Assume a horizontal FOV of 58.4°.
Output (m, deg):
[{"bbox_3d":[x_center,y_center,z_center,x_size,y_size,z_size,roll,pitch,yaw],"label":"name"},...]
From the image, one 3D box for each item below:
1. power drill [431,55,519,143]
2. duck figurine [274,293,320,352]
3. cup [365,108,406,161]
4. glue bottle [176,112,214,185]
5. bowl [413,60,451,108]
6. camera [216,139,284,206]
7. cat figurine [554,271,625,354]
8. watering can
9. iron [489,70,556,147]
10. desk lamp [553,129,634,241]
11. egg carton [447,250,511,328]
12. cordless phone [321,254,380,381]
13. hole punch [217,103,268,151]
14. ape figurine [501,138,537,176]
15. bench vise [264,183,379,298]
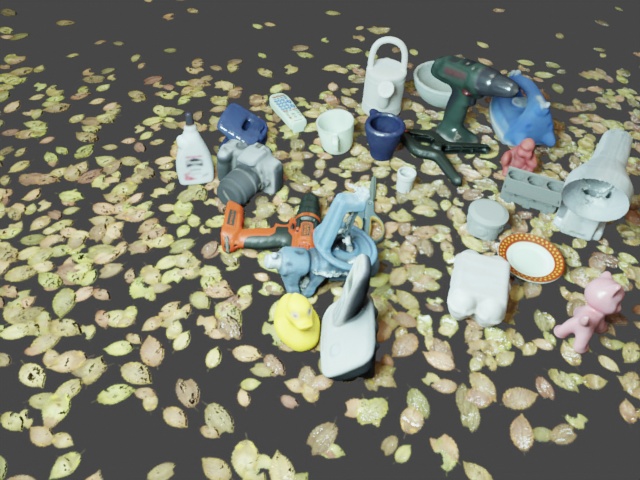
[{"bbox_3d":[0.343,-0.319,1.326,0.076,0.208,0.229,-28,54,-27],"label":"power drill"},{"bbox_3d":[-0.038,0.124,0.962,0.078,0.086,0.104,-15,49,-17],"label":"duck figurine"},{"bbox_3d":[0.138,-0.238,1.311,0.092,0.095,0.117,-15,50,-18],"label":"cup"},{"bbox_3d":[-0.263,-0.190,1.181,0.078,0.173,0.037,-11,48,-14],"label":"glue bottle"},{"bbox_3d":[0.320,-0.393,1.486,0.167,0.075,0.167,2,47,-2],"label":"bowl"},{"bbox_3d":[-0.165,-0.140,1.191,0.143,0.101,0.137,25,50,18],"label":"camera"},{"bbox_3d":[0.475,0.116,0.987,0.128,0.118,0.067,-34,57,-31],"label":"cat figurine"},{"bbox_3d":[0.163,-0.398,1.396,0.101,0.194,0.172,-10,48,-13],"label":"watering can"},{"bbox_3d":[0.489,-0.337,1.401,0.119,0.141,0.258,-5,47,-9],"label":"iron"},{"bbox_3d":[0.541,-0.100,1.130,0.117,0.214,0.203,23,49,17],"label":"desk lamp"},{"bbox_3d":[0.288,0.086,1.034,0.107,0.069,0.150,13,47,8],"label":"egg carton"},{"bbox_3d":[0.051,0.123,0.901,0.094,0.185,0.147,1,47,-3],"label":"cordless phone"},{"bbox_3d":[-0.173,-0.250,1.301,0.101,0.091,0.109,12,47,7],"label":"hole punch"},{"bbox_3d":[0.456,-0.190,1.292,0.077,0.092,0.076,35,54,26],"label":"ape figurine"},{"bbox_3d":[0.016,0.011,0.980,0.208,0.220,0.121,-25,53,-25],"label":"bench vise"}]
